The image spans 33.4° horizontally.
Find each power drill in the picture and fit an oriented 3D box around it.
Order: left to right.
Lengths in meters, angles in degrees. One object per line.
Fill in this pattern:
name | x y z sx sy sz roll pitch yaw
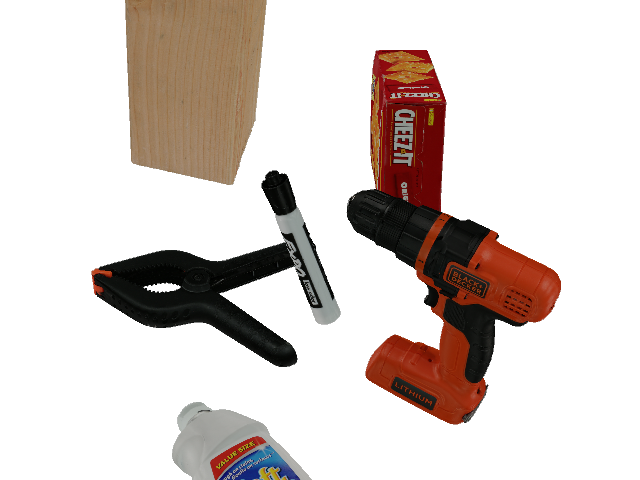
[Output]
power drill | 0.092 0.058 0.899 0.184 0.188 0.057 28 46 16

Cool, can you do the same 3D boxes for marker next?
marker | -0.013 0.005 0.723 0.020 0.121 0.020 -15 31 9

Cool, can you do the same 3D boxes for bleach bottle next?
bleach bottle | -0.052 0.202 0.793 0.102 0.068 0.251 -18 33 -24

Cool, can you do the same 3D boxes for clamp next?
clamp | -0.108 0.053 0.984 0.210 0.036 0.164 1 37 -1

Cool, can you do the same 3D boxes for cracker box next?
cracker box | 0.094 -0.108 1.189 0.072 0.164 0.213 0 24 1

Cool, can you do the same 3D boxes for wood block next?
wood block | -0.096 -0.151 0.837 0.091 0.090 0.206 13 -39 2
